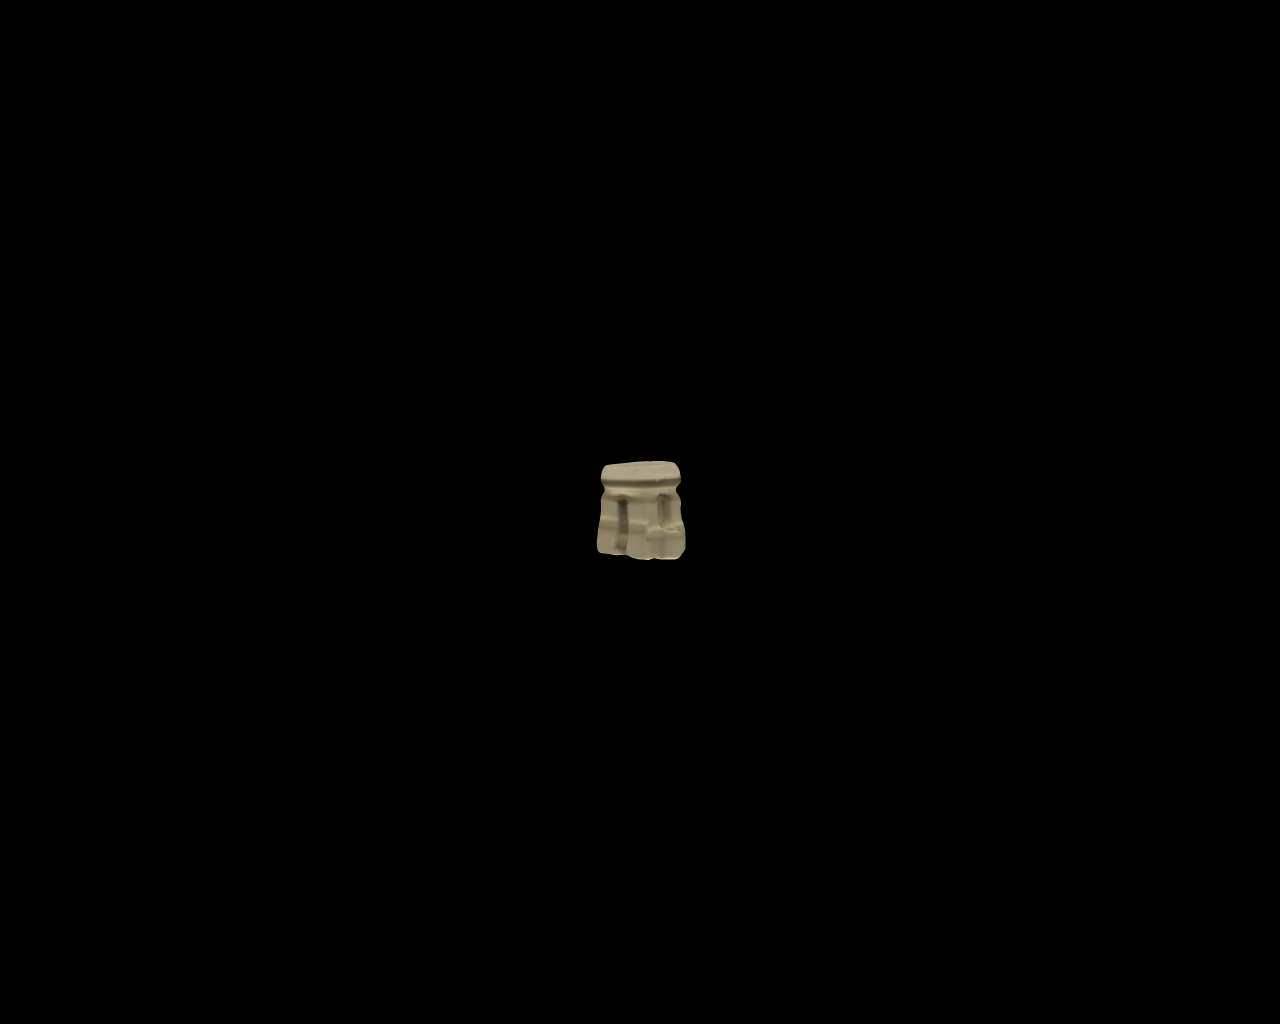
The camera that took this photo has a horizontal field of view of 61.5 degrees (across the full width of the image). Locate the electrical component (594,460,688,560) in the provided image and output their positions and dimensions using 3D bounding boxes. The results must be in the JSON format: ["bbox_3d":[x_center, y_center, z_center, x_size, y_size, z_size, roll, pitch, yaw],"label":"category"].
[{"bbox_3d":[0.001,-0.003,0.650,0.066,0.055,0.048,5,8,40],"label":"electrical component"}]
